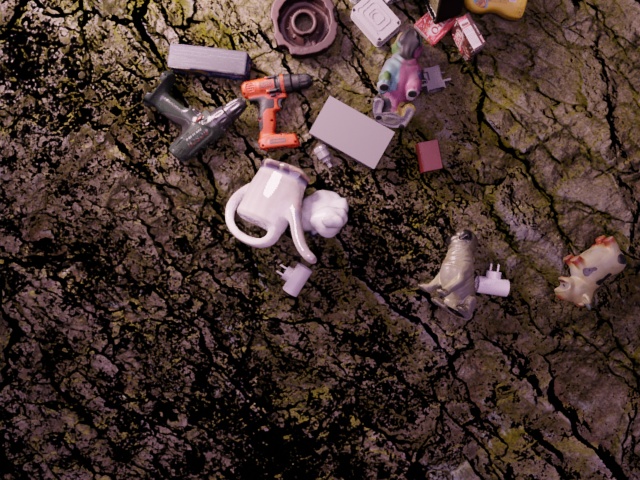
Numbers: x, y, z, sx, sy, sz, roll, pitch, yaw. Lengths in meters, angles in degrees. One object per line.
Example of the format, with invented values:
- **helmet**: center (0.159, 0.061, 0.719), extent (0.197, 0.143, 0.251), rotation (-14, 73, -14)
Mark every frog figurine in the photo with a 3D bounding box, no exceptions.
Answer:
- **frog figurine**: center (0.004, -0.064, 1.263), extent (0.137, 0.159, 0.123), rotation (-11, 90, 4)

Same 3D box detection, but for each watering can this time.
- **watering can**: center (-0.094, -0.076, 1.233), extent (0.350, 0.102, 0.226), rotation (21, 80, 40)
